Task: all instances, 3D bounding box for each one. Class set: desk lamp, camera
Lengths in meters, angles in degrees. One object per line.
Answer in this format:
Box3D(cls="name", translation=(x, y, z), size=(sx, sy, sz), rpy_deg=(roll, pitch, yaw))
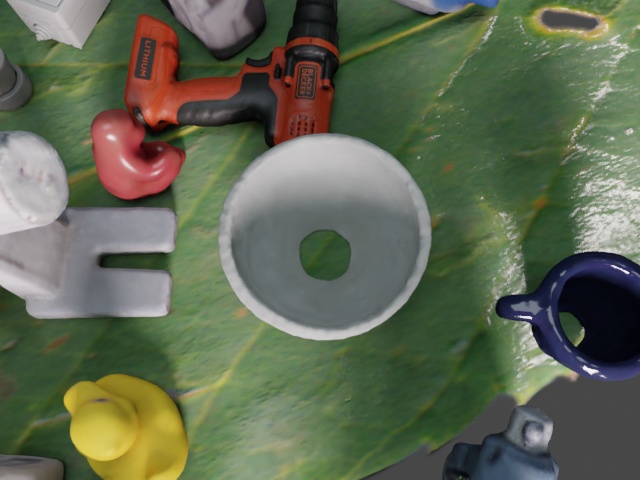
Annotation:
Box3D(cls="desk lamp", translation=(-0.232, -0.013, 0.412), size=(0.203, 0.213, 0.118), rpy_deg=(-1, 73, 1))
Box3D(cls="camera", translation=(-0.095, -0.276, 0.545), size=(0.137, 0.101, 0.143), rpy_deg=(-38, 76, -9))

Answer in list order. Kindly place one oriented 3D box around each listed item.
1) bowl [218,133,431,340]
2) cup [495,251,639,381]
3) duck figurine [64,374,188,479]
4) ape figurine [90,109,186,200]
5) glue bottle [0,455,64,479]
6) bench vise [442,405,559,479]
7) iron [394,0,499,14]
Box3D(cls="bowl", translation=(0.004, 0.002, 0.474), size=(0.167, 0.075, 0.167), rpy_deg=(0, 73, 1))
Box3D(cls="cup", translation=(0.187, 0.063, 0.440), size=(0.117, 0.095, 0.092), rpy_deg=(3, 73, 3))
Box3D(cls="duck figurine", translation=(-0.150, 0.145, 0.429), size=(0.077, 0.086, 0.104), rpy_deg=(-43, 77, -10))
Box3D(cls="ape figurine", translation=(-0.165, -0.079, 0.493), size=(0.076, 0.092, 0.077), rpy_deg=(-42, 76, -10))
Box3D(cls="glue bottle", translation=(-0.244, 0.168, 0.379), size=(0.078, 0.173, 0.037), rpy_deg=(4, 73, 3))
Box3D(cls="bench vise", translation=(0.099, 0.204, 0.335), size=(0.121, 0.220, 0.207), rpy_deg=(-1, 73, 2))
Box3D(cls="iron", translation=(0.070, -0.323, 0.534), size=(0.258, 0.141, 0.119), rpy_deg=(24, 76, 8))
